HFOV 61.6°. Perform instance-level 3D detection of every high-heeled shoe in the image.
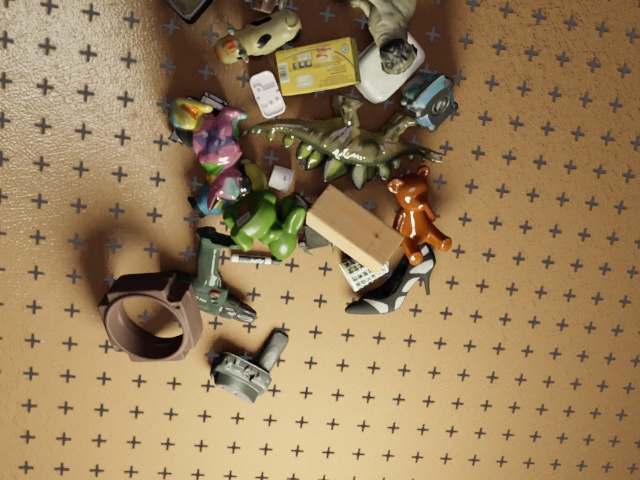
[{"bbox_3d":[0.170,0.092,1.314,0.249,0.086,0.145,-14,100,-9],"label":"high-heeled shoe"}]

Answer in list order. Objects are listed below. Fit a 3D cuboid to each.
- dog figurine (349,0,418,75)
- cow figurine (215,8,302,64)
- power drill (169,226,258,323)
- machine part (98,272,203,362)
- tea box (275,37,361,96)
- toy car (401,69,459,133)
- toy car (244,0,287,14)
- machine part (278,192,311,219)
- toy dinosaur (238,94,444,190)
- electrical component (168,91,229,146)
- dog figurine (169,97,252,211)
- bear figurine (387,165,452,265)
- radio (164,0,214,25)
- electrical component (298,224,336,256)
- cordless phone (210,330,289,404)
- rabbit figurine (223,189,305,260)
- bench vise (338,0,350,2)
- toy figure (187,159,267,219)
[{"bbox_3d":[0.174,-0.462,1.135,0.172,0.121,0.190,-31,95,5],"label":"dog figurine"},{"bbox_3d":[-0.130,-0.426,1.136,0.195,0.127,0.085,-25,101,-5],"label":"cow figurine"},{"bbox_3d":[-0.233,0.080,1.247,0.232,0.086,0.207,16,117,-7],"label":"power drill"},{"bbox_3d":[-0.379,0.177,1.213,0.201,0.087,0.201,-3,116,8],"label":"machine part"},{"bbox_3d":[-0.003,-0.374,1.167,0.170,0.068,0.098,-4,104,15],"label":"tea box"},{"bbox_3d":[0.243,-0.323,1.218,0.109,0.161,0.103,-44,61,9],"label":"toy car"},{"bbox_3d":[-0.098,-0.559,1.114,0.089,0.053,0.202,15,70,-5],"label":"toy car"},{"bbox_3d":[-0.074,-0.044,1.271,0.084,0.039,0.139,32,98,-5],"label":"machine part"},{"bbox_3d":[0.053,-0.225,1.218,0.471,0.105,0.198,14,103,-6],"label":"toy dinosaur"},{"bbox_3d":[-0.255,-0.257,1.190,0.115,0.058,0.134,27,97,-15],"label":"electrical component"},{"bbox_3d":[-0.230,-0.173,1.117,0.192,0.108,0.219,10,96,-5],"label":"dog figurine"},{"bbox_3d":[0.228,-0.061,1.237,0.120,0.132,0.195,-22,137,-14],"label":"bear figurine"},{"bbox_3d":[-0.248,-0.579,1.114,0.131,0.073,0.229,41,94,-14],"label":"radio"},{"bbox_3d":[-0.004,-0.004,1.284,0.102,0.045,0.078,-5,104,-7],"label":"electrical component"},{"bbox_3d":[-0.169,0.290,1.317,0.146,0.089,0.184,32,85,-13],"label":"cordless phone"},{"bbox_3d":[-0.110,-0.033,1.206,0.159,0.121,0.170,-46,129,-1],"label":"rabbit figurine"},{"bbox_3d":[0.096,-0.623,1.120,0.241,0.129,0.223,-1,110,10],"label":"bench vise"},{"bbox_3d":[-0.205,-0.109,1.213,0.180,0.082,0.089,-34,82,-3],"label":"toy figure"}]
